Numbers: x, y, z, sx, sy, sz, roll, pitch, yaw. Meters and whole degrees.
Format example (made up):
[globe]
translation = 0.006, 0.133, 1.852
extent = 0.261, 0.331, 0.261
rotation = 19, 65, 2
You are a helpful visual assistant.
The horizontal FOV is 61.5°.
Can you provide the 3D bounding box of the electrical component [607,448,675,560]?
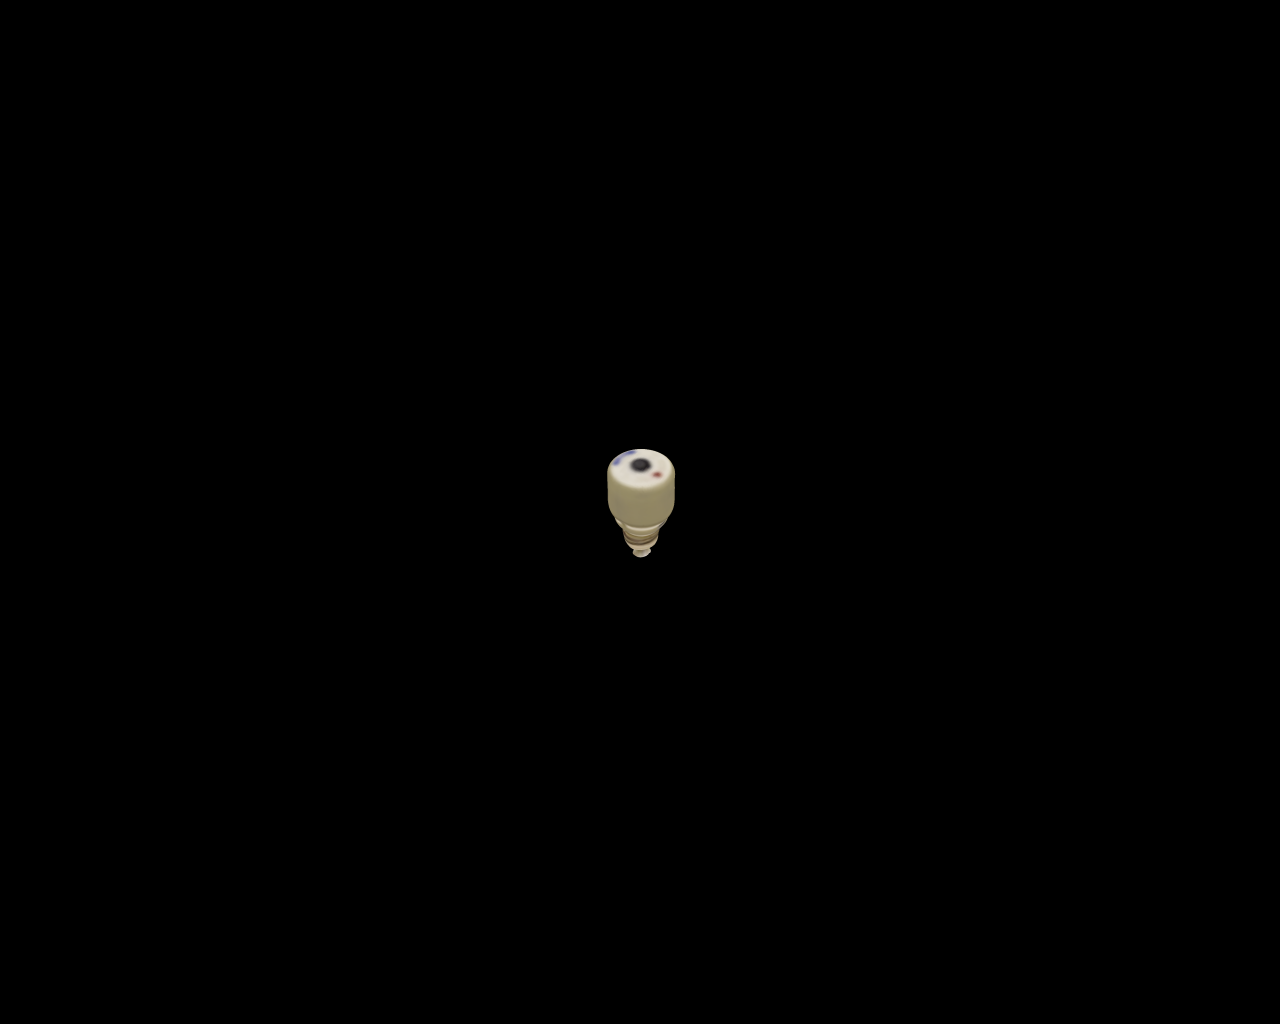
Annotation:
[electrical component]
translation = 0.001, -0.003, 0.650
extent = 0.040, 0.078, 0.040
rotation = 0, 43, 0
